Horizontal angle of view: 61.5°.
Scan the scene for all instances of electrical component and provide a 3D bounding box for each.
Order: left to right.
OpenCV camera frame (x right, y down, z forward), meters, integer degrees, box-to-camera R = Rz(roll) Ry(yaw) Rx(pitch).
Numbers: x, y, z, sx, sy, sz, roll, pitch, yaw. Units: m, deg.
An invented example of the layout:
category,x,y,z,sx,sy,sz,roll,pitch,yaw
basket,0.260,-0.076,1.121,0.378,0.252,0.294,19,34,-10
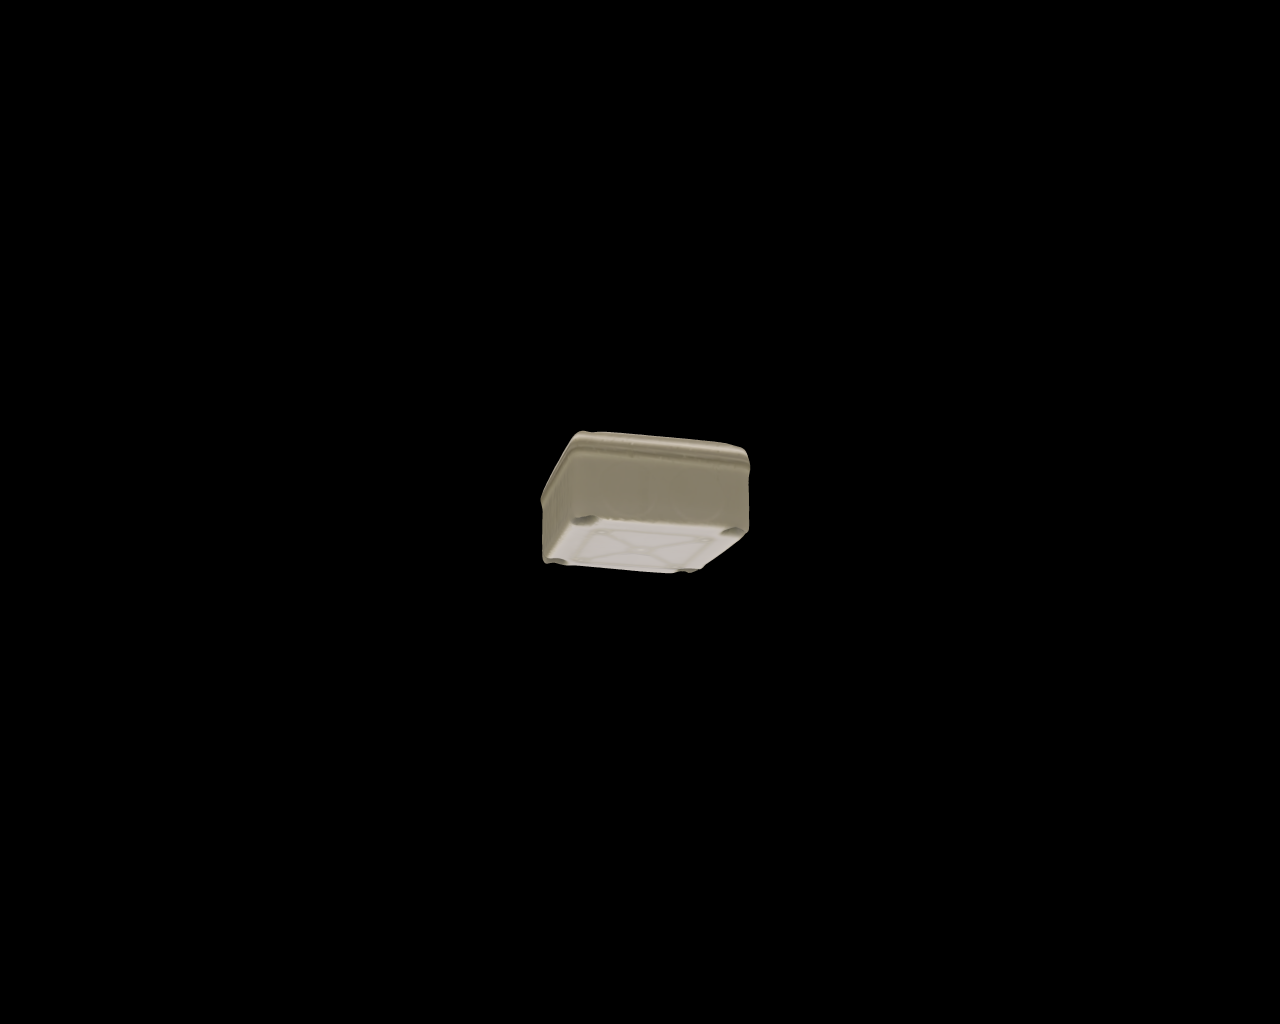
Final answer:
category,x,y,z,sx,sy,sz,roll,pitch,yaw
electrical component,0.001,-0.003,0.650,0.109,0.056,0.108,5,-19,-15
